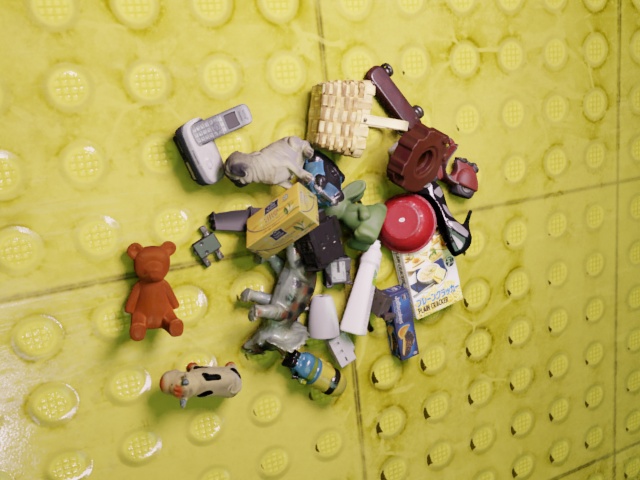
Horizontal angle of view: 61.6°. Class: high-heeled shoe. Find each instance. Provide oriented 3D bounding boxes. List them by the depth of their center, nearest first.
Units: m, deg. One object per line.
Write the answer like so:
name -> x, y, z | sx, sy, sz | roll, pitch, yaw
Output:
high-heeled shoe -> 0.296, -0.065, 1.423 | 0.249, 0.086, 0.145 | 28, 72, 2

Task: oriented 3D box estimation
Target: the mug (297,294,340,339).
mug -> -0.004, 0.195, 1.388 | 0.110, 0.081, 0.107 | 0, 91, 15

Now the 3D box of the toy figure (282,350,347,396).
toy figure -> -0.011, 0.348, 1.397 | 0.180, 0.089, 0.082 | 38, 91, -26

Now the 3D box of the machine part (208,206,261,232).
machine part -> -0.196, -0.044, 1.282 | 0.139, 0.039, 0.084 | 1, 104, -24

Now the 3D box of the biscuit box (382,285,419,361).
biscuit box -> 0.221, 0.227, 1.488 | 0.063, 0.059, 0.202 | -18, 105, -19

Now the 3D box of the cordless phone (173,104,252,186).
cordless phone -> -0.225, -0.218, 1.218 | 0.184, 0.089, 0.146 | -29, 109, -20

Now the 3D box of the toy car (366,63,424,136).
toy car -> 0.188, -0.356, 1.378 | 0.202, 0.053, 0.089 | 47, 70, -18

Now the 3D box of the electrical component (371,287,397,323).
electrical component -> 0.165, 0.175, 1.439 | 0.045, 0.102, 0.078 | 13, 102, -32

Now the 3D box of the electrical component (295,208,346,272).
electrical component -> -0.003, -0.004, 1.281 | 0.115, 0.058, 0.134 | -33, 111, -46

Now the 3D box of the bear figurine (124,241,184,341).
bear figurine -> -0.367, 0.106, 1.191 | 0.120, 0.132, 0.195 | 1, 105, -25

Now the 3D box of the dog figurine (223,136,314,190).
dog figurine -> -0.124, -0.191, 1.234 | 0.190, 0.172, 0.121 | 16, 134, -25

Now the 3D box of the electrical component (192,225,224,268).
electrical component -> -0.270, 0.014, 1.270 | 0.063, 0.021, 0.094 | -33, 110, -14

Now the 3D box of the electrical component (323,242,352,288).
electrical component -> 0.041, 0.061, 1.385 | 0.075, 0.048, 0.119 | -10, 101, -9

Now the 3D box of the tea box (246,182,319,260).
tea box -> -0.087, -0.041, 1.219 | 0.169, 0.098, 0.068 | -35, 130, 26

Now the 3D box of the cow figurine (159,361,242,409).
cow figurine -> -0.279, 0.339, 1.265 | 0.195, 0.127, 0.085 | 7, 93, -26

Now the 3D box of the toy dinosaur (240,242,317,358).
toy dinosaur -> -0.074, 0.111, 1.321 | 0.192, 0.131, 0.404 | 28, 84, -35

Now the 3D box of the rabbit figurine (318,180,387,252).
rabbit figurine -> 0.077, -0.072, 1.346 | 0.170, 0.121, 0.159 | 24, 78, -1

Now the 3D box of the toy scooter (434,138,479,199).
toy scooter -> 0.367, -0.199, 1.469 | 0.184, 0.075, 0.135 | 21, 89, -20

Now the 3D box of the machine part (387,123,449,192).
machine part -> 0.245, -0.200, 1.329 | 0.179, 0.056, 0.179 | -28, 139, -28

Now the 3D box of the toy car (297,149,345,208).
toy car -> -0.004, -0.133, 1.303 | 0.103, 0.162, 0.109 | -35, 126, 28
